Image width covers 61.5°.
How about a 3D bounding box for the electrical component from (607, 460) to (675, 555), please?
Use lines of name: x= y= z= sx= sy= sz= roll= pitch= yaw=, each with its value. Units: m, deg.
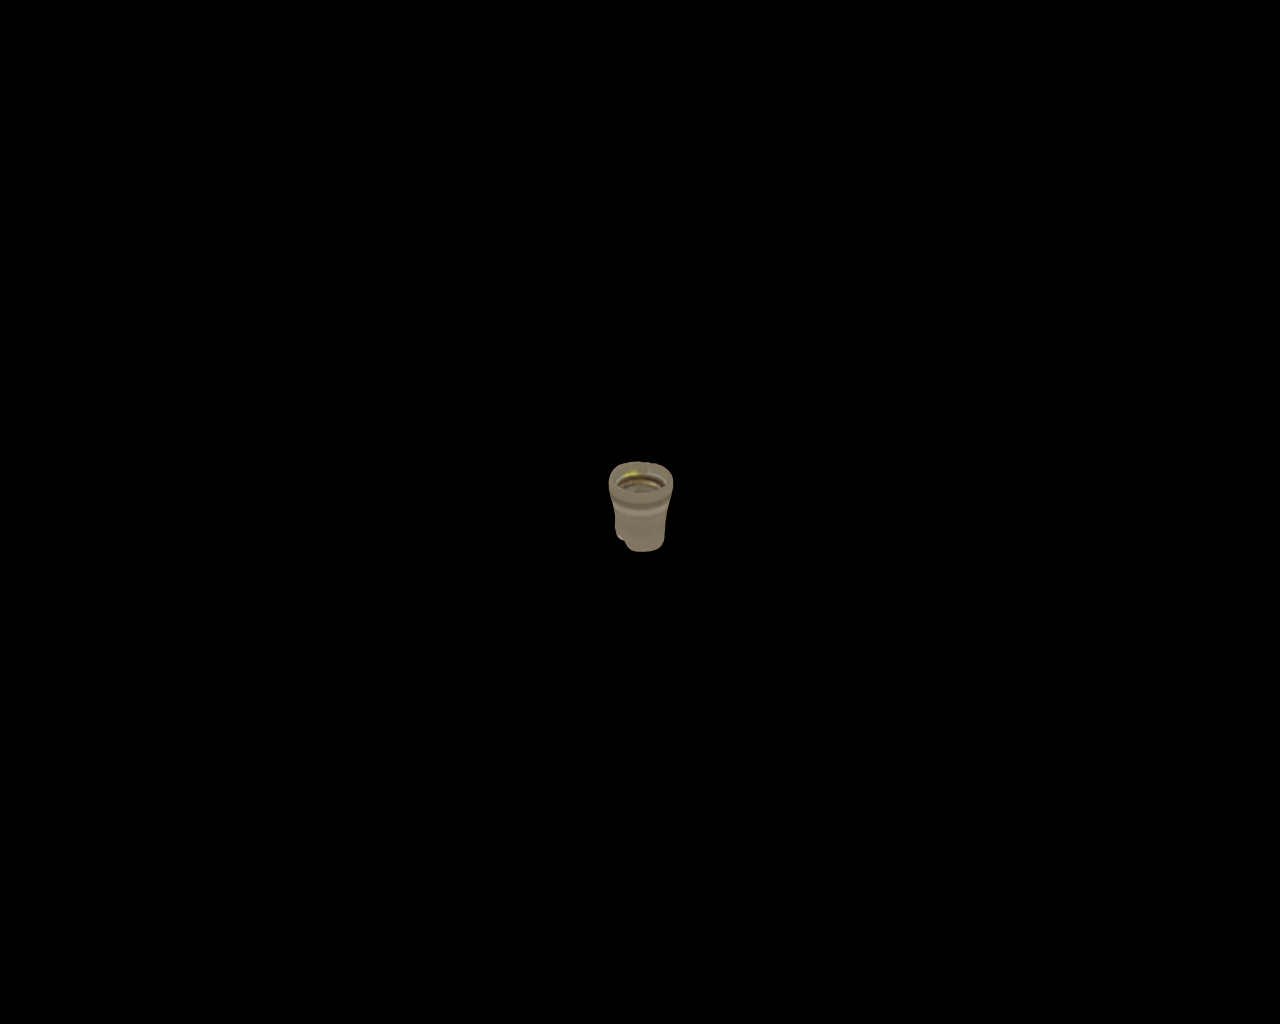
electrical component: x=0.001 y=-0.003 z=0.650 sx=0.040 sy=0.046 sz=0.040 roll=0 pitch=32 yaw=0
